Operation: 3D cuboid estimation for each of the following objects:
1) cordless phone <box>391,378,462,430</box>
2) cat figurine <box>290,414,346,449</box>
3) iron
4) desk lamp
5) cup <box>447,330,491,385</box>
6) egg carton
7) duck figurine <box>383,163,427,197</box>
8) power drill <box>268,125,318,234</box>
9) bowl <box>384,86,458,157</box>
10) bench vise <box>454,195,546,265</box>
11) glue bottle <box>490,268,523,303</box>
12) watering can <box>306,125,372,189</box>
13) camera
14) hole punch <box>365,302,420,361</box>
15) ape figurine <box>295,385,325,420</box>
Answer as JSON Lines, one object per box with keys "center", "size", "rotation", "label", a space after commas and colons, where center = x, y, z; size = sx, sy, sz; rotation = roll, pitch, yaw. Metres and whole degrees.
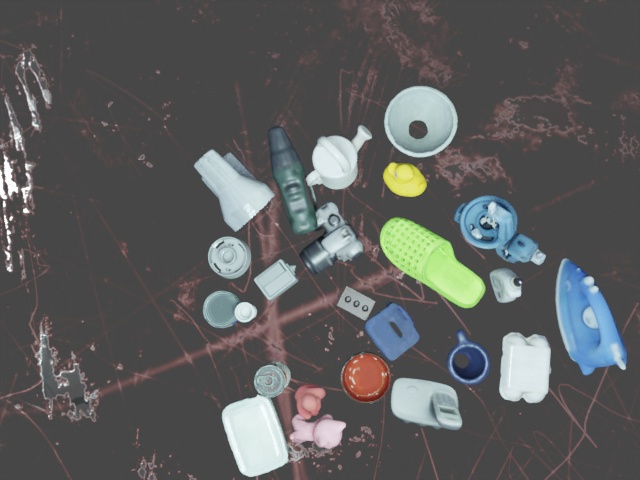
{"center": [0.226, 0.355, 1.213], "size": [0.147, 0.185, 0.094], "rotation": [6, 84, 4], "label": "cordless phone"}
{"center": [-0.005, 0.423, 1.252], "size": [0.127, 0.118, 0.067], "rotation": [-4, 83, 3], "label": "cat figurine"}
{"center": [0.588, 0.159, 1.235], "size": [0.118, 0.141, 0.258], "rotation": [-16, 83, 2], "label": "iron"}
{"center": [-0.194, -0.114, 1.274], "size": [0.118, 0.213, 0.203], "rotation": [-43, 83, -2], "label": "desk lamp"}
{"center": [0.316, 0.255, 1.264], "size": [0.091, 0.095, 0.118], "rotation": [-15, 83, 2], "label": "cup"}
{"center": [0.452, 0.282, 1.266], "size": [0.107, 0.069, 0.150], "rotation": [5, 84, 4], "label": "egg carton"}
{"center": [0.197, -0.146, 1.319], "size": [0.104, 0.086, 0.077], "rotation": [29, 86, 6], "label": "duck figurine"}
{"center": [-0.059, -0.120, 1.269], "size": [0.075, 0.208, 0.229], "rotation": [-18, 83, 2], "label": "power drill"}
{"center": [0.232, -0.267, 1.336], "size": [0.167, 0.075, 0.167], "rotation": [0, 84, 3], "label": "bowl"}
{"center": [0.400, -0.030, 1.227], "size": [0.207, 0.220, 0.121], "rotation": [18, 85, 5], "label": "bench vise"}
{"center": [0.409, 0.096, 1.236], "size": [0.037, 0.173, 0.078], "rotation": [-14, 83, 2], "label": "glue bottle"}
{"center": [0.038, -0.188, 1.278], "size": [0.101, 0.194, 0.173], "rotation": [28, 86, 6], "label": "watering can"}
{"center": [0.012, 0.005, 1.306], "size": [0.137, 0.101, 0.143], "rotation": [-35, 83, -1], "label": "camera"}
{"center": [0.161, 0.201, 1.280], "size": [0.101, 0.091, 0.108], "rotation": [-37, 83, -1], "label": "hole punch"}
{"center": [-0.023, 0.359, 1.273], "size": [0.078, 0.092, 0.076], "rotation": [-37, 83, -1], "label": "ape figurine"}
